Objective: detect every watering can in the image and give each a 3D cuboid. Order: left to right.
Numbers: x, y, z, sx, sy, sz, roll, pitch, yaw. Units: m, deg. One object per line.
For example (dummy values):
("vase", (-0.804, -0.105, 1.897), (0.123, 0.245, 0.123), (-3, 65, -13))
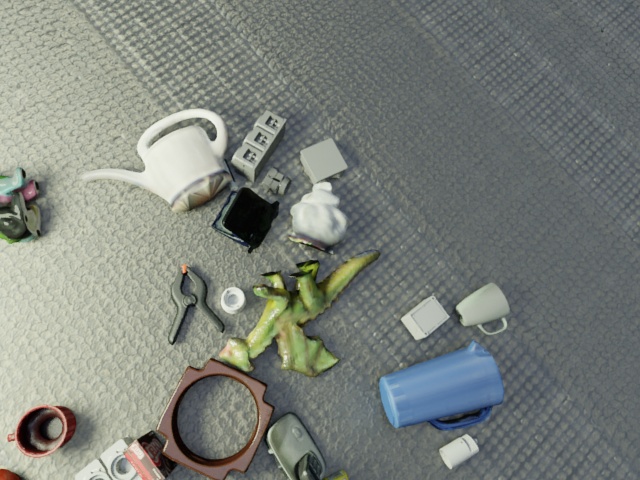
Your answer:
("watering can", (-0.352, -0.159, 1.184), (0.348, 0.103, 0.226), (-32, 80, -3))

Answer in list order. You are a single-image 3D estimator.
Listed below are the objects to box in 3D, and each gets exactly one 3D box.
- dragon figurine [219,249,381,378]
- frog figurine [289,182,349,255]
("dragon figurine", (-0.023, 0.176, 1.138), (0.412, 0.122, 0.242), (-13, 93, -18))
("frog figurine", (0.004, -0.060, 1.191), (0.138, 0.121, 0.160), (16, 83, 17))
